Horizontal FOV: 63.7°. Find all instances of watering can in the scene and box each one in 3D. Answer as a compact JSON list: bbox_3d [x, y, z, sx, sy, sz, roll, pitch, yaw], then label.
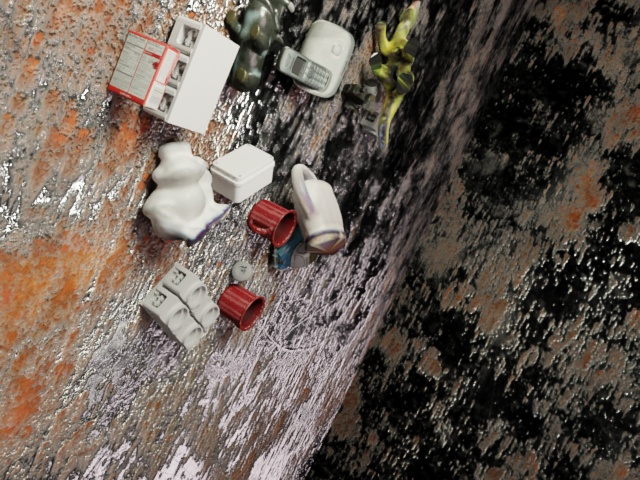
[{"bbox_3d":[0.004,-0.066,1.302,0.344,0.103,0.227,37,36,-71],"label":"watering can"}]

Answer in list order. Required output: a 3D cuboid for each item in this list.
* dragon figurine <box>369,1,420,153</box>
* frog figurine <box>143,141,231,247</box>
[{"bbox_3d":[0.209,-0.435,1.377,0.244,0.122,0.407,-19,119,-72],"label":"dragon figurine"},{"bbox_3d":[-0.241,-0.082,0.872,0.139,0.122,0.157,-40,113,-28],"label":"frog figurine"}]
